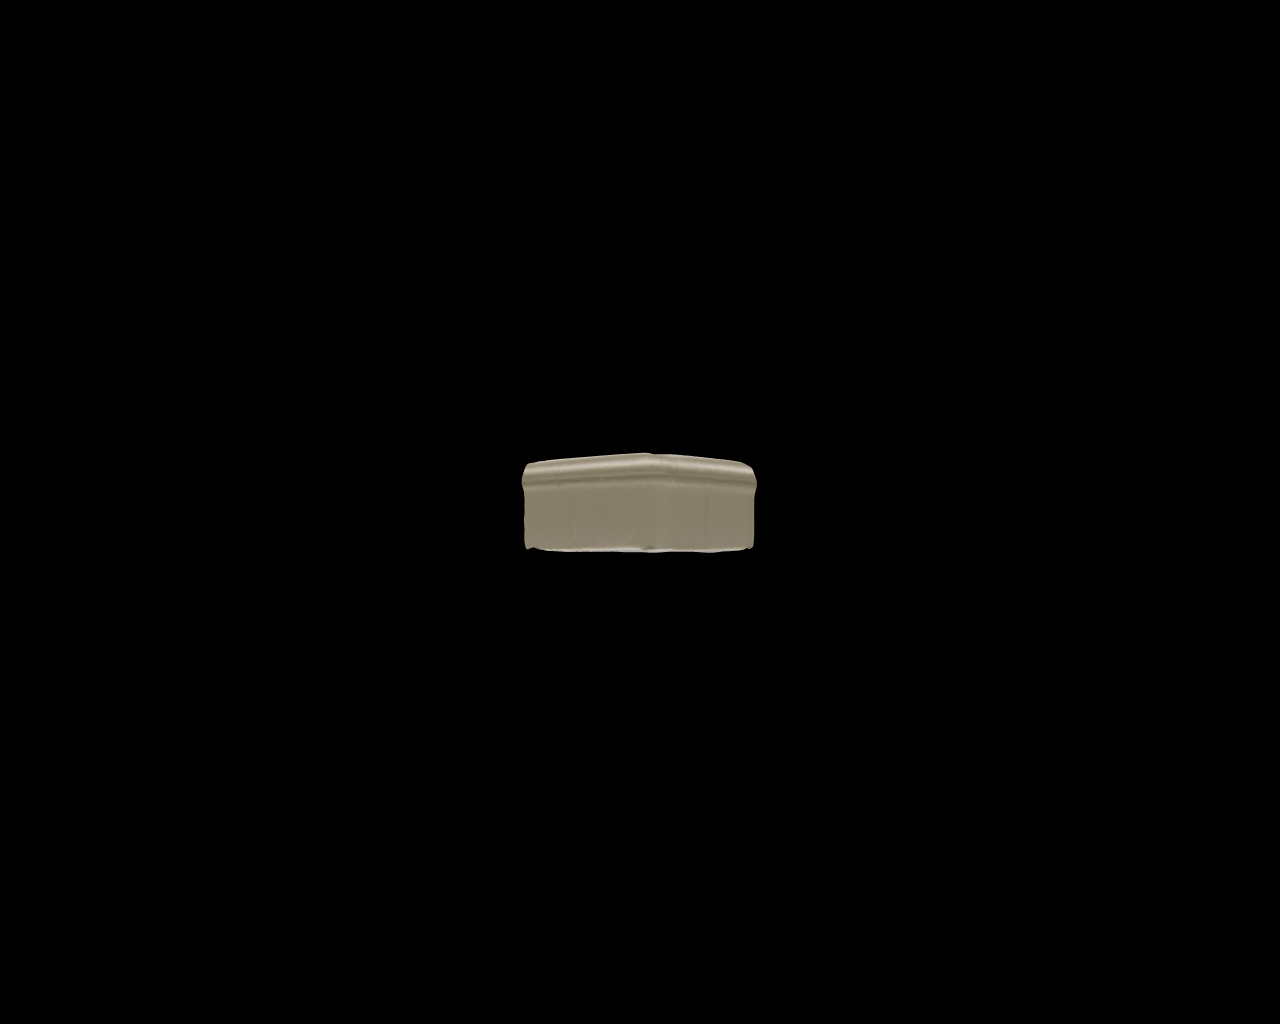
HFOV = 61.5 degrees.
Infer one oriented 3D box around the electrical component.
[{"bbox_3d":[0.001,-0.003,0.650,0.109,0.056,0.109,-2,-3,36],"label":"electrical component"}]
